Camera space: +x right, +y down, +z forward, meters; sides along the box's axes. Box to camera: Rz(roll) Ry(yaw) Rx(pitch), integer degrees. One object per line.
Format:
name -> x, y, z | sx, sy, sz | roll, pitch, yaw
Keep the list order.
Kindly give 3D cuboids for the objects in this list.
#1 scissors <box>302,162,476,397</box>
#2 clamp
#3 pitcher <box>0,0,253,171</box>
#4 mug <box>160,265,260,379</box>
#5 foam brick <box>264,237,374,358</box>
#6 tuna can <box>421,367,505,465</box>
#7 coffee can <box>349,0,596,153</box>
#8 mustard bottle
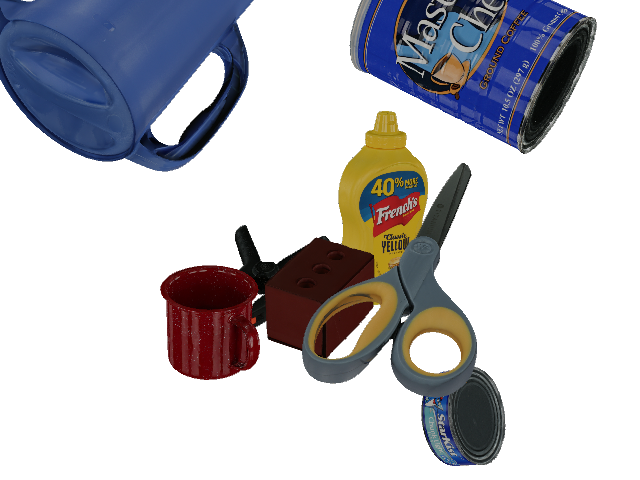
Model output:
scissors -> 0.068, 0.019, 0.584 | 0.096, 0.016, 0.201 | 24, 45, 28
clamp -> -0.053, 0.041, 1.255 | 0.120, 0.039, 0.171 | -2, 40, 10
pitcher -> -0.130, -0.179, 0.865 | 0.145, 0.149, 0.242 | 17, 53, 27
mug -> -0.099, 0.085, 1.026 | 0.117, 0.081, 0.093 | 25, 34, 38
foam brick -> 0.001, 0.042, 0.800 | 0.053, 0.051, 0.078 | 16, 35, 25
tuna can -> 0.127, 0.157, 0.947 | 0.034, 0.086, 0.085 | -14, -9, 40
coffee can -> 0.106, -0.138, 0.752 | 0.140, 0.103, 0.102 | 30, 11, 19
mustard bottle -> 0.064, -0.034, 1.076 | 0.096, 0.192, 0.058 | -8, 18, -28
